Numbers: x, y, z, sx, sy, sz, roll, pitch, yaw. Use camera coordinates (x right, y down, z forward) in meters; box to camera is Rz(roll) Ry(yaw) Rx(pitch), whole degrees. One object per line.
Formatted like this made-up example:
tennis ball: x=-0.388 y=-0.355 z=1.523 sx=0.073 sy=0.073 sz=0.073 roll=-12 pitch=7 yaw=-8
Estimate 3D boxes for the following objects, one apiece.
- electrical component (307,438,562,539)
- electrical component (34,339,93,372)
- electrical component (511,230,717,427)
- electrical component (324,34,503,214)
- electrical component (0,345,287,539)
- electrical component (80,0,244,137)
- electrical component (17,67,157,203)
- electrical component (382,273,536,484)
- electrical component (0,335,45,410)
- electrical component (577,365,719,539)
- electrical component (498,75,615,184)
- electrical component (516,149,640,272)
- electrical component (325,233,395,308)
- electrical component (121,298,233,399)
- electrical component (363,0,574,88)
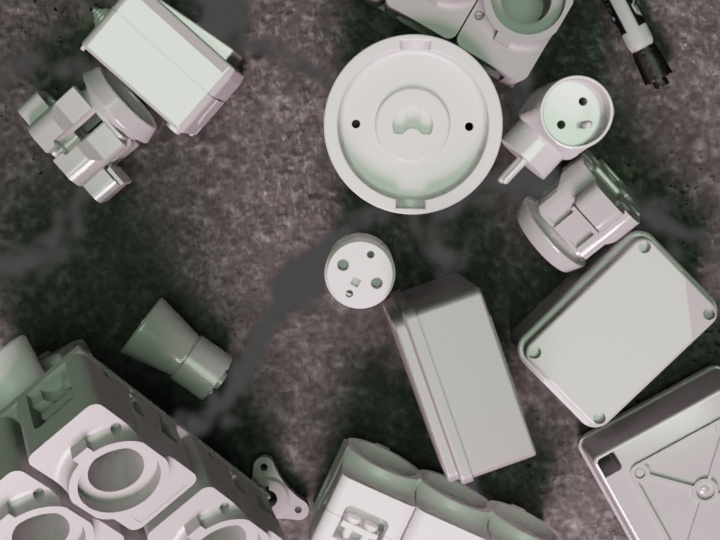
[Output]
electrical component: x=0.048 y=0.168 z=0.689 sx=0.150 sy=0.089 sz=0.061 roll=25 pitch=95 yaw=-2
electrical component: x=-0.190 y=0.087 z=0.696 sx=0.061 sy=0.061 sz=0.096 roll=-28 pitch=95 yaw=3
electrical component: x=0.162 y=0.036 z=0.692 sx=0.113 sy=0.057 sz=0.078 roll=-45 pitch=94 yaw=4
electrical component: x=0.033 y=-0.091 z=0.678 sx=0.108 sy=0.060 sz=0.108 roll=0 pitch=97 yaw=1
electrical component: x=-0.137 y=0.144 z=0.634 sx=0.105 sy=0.060 sz=0.186 roll=-40 pitch=130 yaw=2
electrical component: x=-0.124 y=-0.137 z=0.673 sx=0.096 sy=0.061 sz=0.061 roll=42 pitch=94 yaw=-4
electrical component: x=-0.167 y=-0.091 z=0.681 sx=0.057 sy=0.058 sz=0.078 roll=-40 pitch=94 yaw=7
electrical component: x=0.059 y=0.063 z=0.670 sx=0.056 sy=0.108 sz=0.108 roll=-19 pitch=95 yaw=-1
electrical component: x=-0.200 y=0.073 z=0.639 sx=0.045 sy=0.045 sz=0.055 roll=-39 pitch=95 yaw=4
electrical component: x=0.217 y=0.136 z=0.703 sx=0.109 sy=0.056 sz=0.108 roll=-29 pitch=95 yaw=3
electrical component: x=0.115 y=-0.083 z=0.670 sx=0.043 sy=0.077 sz=0.079 roll=43 pitch=94 yaw=-4
electrical component: x=0.137 y=-0.036 z=0.680 sx=0.057 sy=0.078 sz=0.058 roll=-41 pitch=94 yaw=23
electrical component: x=0.000 y=0.000 z=0.690 sx=0.045 sy=0.055 sz=0.045 roll=0 pitch=95 yaw=0
electrical component: x=-0.117 y=0.054 z=0.704 sx=0.065 sy=0.044 sz=0.044 roll=37 pitch=95 yaw=-8
electrical component: x=0.057 y=-0.191 z=0.667 sx=0.150 sy=0.061 sz=0.089 roll=30 pitch=95 yaw=-3
